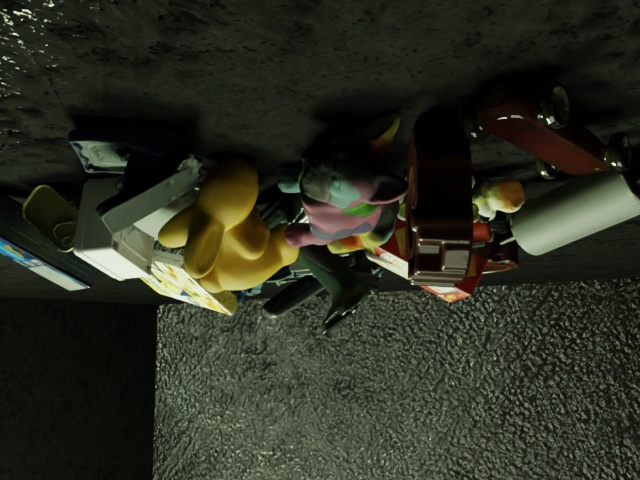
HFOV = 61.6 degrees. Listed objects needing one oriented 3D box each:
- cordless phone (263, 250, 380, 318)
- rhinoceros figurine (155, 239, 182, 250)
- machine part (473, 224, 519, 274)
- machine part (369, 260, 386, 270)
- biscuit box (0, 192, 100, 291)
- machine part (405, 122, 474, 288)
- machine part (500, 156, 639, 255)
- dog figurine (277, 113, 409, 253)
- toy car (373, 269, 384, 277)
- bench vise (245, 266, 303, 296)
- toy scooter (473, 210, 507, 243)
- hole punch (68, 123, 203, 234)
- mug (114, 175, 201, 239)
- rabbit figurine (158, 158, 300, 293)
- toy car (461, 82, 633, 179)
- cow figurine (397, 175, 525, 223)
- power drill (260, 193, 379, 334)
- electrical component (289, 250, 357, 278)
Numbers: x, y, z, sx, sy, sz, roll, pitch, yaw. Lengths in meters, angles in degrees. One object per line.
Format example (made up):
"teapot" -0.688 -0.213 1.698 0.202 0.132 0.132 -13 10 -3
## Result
"cordless phone" -0.005 0.084 0.928 0.184 0.088 0.147 -33 -151 -17
"rhinoceros figurine" -0.307 -0.019 0.854 0.190 0.073 0.112 -5 171 19
"machine part" 0.320 0.026 1.164 0.201 0.087 0.201 -6 168 26
"machine part" 0.064 0.032 1.050 0.139 0.039 0.084 18 -161 29
"biscuit box" -0.421 0.001 0.783 0.059 0.063 0.202 -10 142 34
"machine part" 0.119 -0.034 0.566 0.056 0.179 0.179 1 170 6
"machine part" 0.345 -0.042 0.713 0.079 0.079 0.243 5 155 -34
"dog figurine" 0.048 -0.057 0.603 0.191 0.108 0.219 5 166 -27
"toy car" 0.090 0.051 1.242 0.161 0.109 0.103 -6 156 -33
"bench vise" -0.125 0.020 1.007 0.224 0.129 0.240 6 151 13
"toy scooter" 0.234 -0.030 0.875 0.135 0.075 0.184 -3 175 18
"hole punch" -0.192 -0.076 0.564 0.116 0.092 0.142 -29 176 -18
"mug" -0.202 -0.050 0.687 0.110 0.081 0.107 -14 163 14
"rabbit figurine" -0.119 -0.023 0.677 0.162 0.122 0.173 -29 144 -28
"toy car" 0.222 -0.102 0.513 0.202 0.053 0.089 12 168 -38
"cow figurine" 0.189 -0.053 0.743 0.167 0.068 0.098 1 176 6
"power drill" -0.019 0.031 0.792 0.086 0.207 0.232 -21 162 -39
"electrical component" -0.002 -0.003 0.849 0.134 0.114 0.058 -11 -166 43
